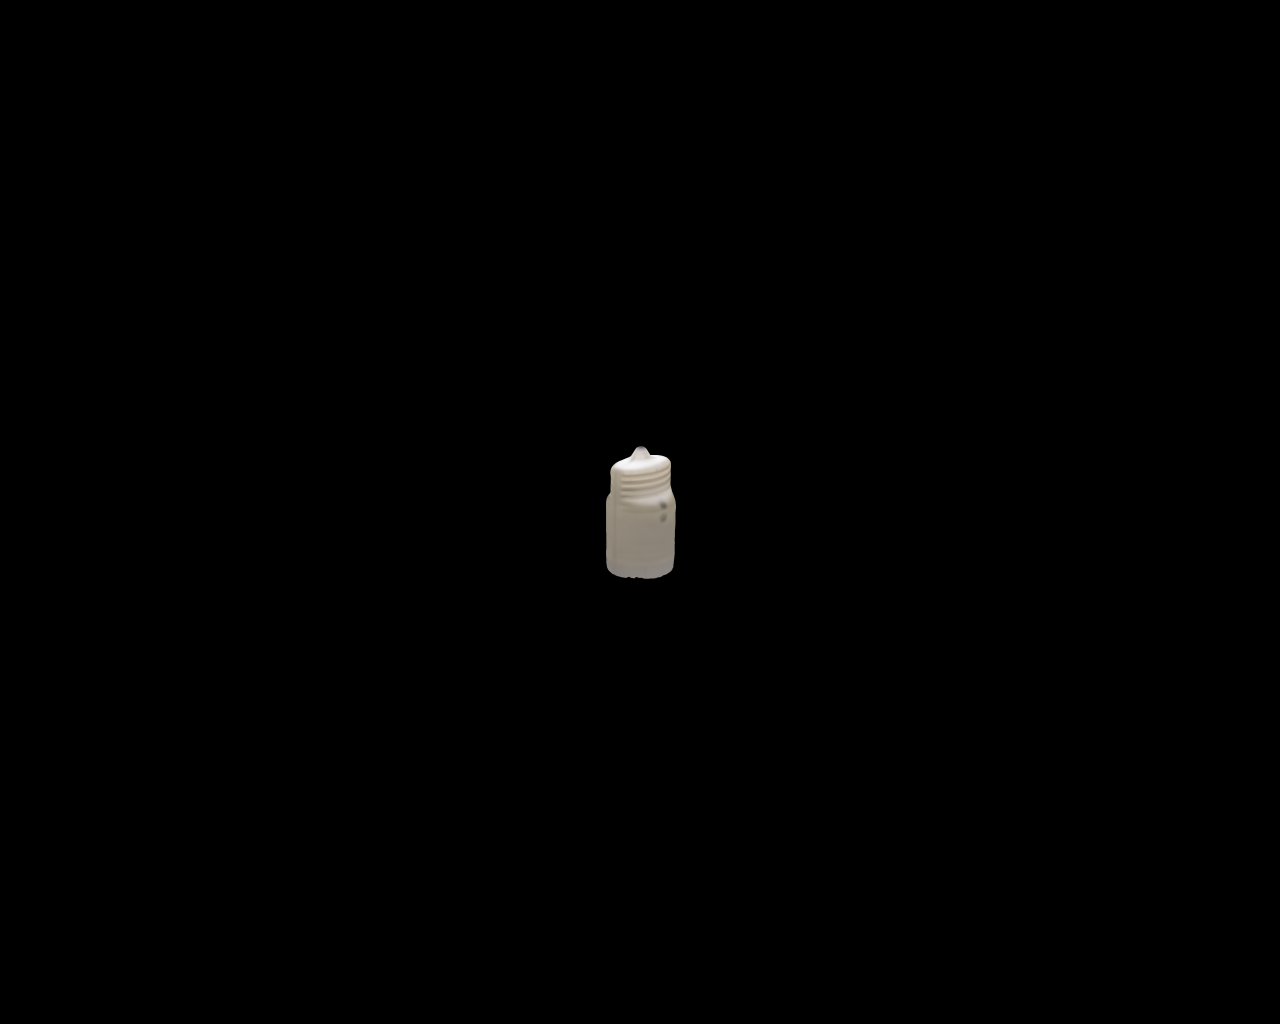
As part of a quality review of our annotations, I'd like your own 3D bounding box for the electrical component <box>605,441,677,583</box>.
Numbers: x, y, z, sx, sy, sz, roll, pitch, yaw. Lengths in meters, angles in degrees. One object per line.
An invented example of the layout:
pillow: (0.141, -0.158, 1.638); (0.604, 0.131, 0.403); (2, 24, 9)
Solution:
electrical component: (0.001, -0.003, 0.650); (0.043, 0.080, 0.043); (0, 19, 0)
